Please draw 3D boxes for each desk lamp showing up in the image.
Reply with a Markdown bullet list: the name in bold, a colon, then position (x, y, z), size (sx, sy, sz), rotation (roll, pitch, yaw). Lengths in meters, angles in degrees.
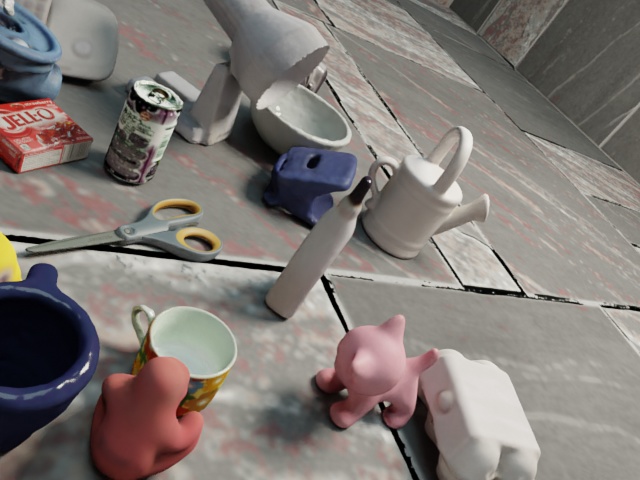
- **desk lamp**: position (-0.117, -0.228, 0.738), size (0.203, 0.213, 0.118), rotation (38, 31, 5)

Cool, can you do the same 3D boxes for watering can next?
- **watering can**: position (0.156, -0.072, 0.807), size (0.173, 0.194, 0.100), rotation (14, 37, -30)

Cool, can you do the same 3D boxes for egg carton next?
- **egg carton**: position (0.154, 0.182, 0.582), size (0.107, 0.069, 0.150), rotation (20, 34, -23)

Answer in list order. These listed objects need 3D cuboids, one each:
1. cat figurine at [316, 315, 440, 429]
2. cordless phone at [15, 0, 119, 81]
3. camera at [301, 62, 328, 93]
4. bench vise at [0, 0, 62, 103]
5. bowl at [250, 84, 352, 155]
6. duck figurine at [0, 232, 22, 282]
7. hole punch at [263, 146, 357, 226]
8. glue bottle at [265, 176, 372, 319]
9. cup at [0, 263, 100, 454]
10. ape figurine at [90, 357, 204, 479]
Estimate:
- **cat figurine**: position (0.057, 0.118, 0.530), size (0.128, 0.117, 0.067), rotation (10, 39, -35)
- **cordless phone**: position (-0.301, -0.289, 0.674), size (0.148, 0.185, 0.094), rotation (3, 44, -41)
- **camera**: position (-0.064, -0.305, 1.001), size (0.143, 0.100, 0.137), rotation (32, 31, -5)
- **bench vise**: position (-0.325, -0.222, 0.528), size (0.121, 0.219, 0.208), rotation (44, 32, 15)
- **bowl**: position (-0.040, -0.170, 0.868), size (0.168, 0.074, 0.167), rotation (25, 33, -17)
- **duck figurine**: position (-0.239, 0.027, 0.402), size (0.078, 0.086, 0.104), rotation (14, 37, -30)
- **hole punch**: position (-0.011, -0.084, 0.763), size (0.101, 0.091, 0.108), rotation (30, 32, -9)
- **glue bottle**: position (0.005, 0.002, 0.584), size (0.037, 0.173, 0.078), rotation (36, 31, 2)
- **cup**: position (-0.197, 0.079, 0.364), size (0.092, 0.095, 0.117), rotation (19, 35, -24)
- **ape figurine**: position (-0.116, 0.116, 0.394), size (0.077, 0.092, 0.076), rotation (40, 32, 9)
